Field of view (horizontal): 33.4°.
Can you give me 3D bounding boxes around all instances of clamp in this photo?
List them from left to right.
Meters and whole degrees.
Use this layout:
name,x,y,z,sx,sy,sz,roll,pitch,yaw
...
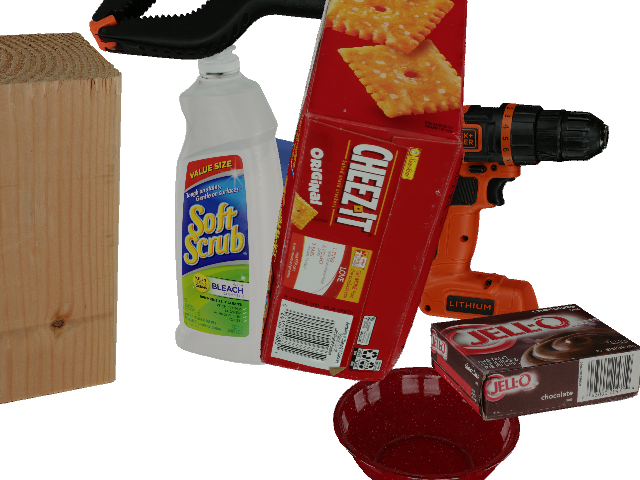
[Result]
name,x,y,z,sx,sy,sz,roll,pitch,yaw
clamp,-0.052,-0.174,0.724,0.210,0.165,0.036,-32,-18,-6

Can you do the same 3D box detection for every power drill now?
name,x,y,z,sx,sy,sz,roll,pitch,yaw
power drill,0.151,-0.025,0.919,0.185,0.188,0.057,5,14,25

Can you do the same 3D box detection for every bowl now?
name,x,y,z,sx,sy,sz,roll,pitch,yaw
bowl,0.092,0.177,0.937,0.162,0.055,0.162,-1,27,0

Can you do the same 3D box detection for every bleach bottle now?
name,x,y,z,sx,sy,sz,roll,pitch,yaw
bleach bottle,-0.076,-0.029,0.842,0.103,0.251,0.068,9,26,28

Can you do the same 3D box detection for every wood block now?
name,x,y,z,sx,sy,sz,roll,pitch,yaw
wood block,-0.179,-0.014,0.654,0.090,0.206,0.090,-8,30,-28

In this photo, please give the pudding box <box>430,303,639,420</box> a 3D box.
name,x,y,z,sx,sy,sz,roll,pitch,yaw
pudding box,0.140,0.078,0.705,0.113,0.039,0.090,-5,18,-15

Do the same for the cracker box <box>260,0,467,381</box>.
name,x,y,z,sx,sy,sz,roll,pitch,yaw
cracker box,0.027,-0.062,0.536,0.072,0.213,0.164,11,-44,0

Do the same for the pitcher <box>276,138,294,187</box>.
name,x,y,z,sx,sy,sz,roll,pitch,yaw
pitcher,0.010,-0.021,1.098,0.243,0.145,0.149,18,25,21
